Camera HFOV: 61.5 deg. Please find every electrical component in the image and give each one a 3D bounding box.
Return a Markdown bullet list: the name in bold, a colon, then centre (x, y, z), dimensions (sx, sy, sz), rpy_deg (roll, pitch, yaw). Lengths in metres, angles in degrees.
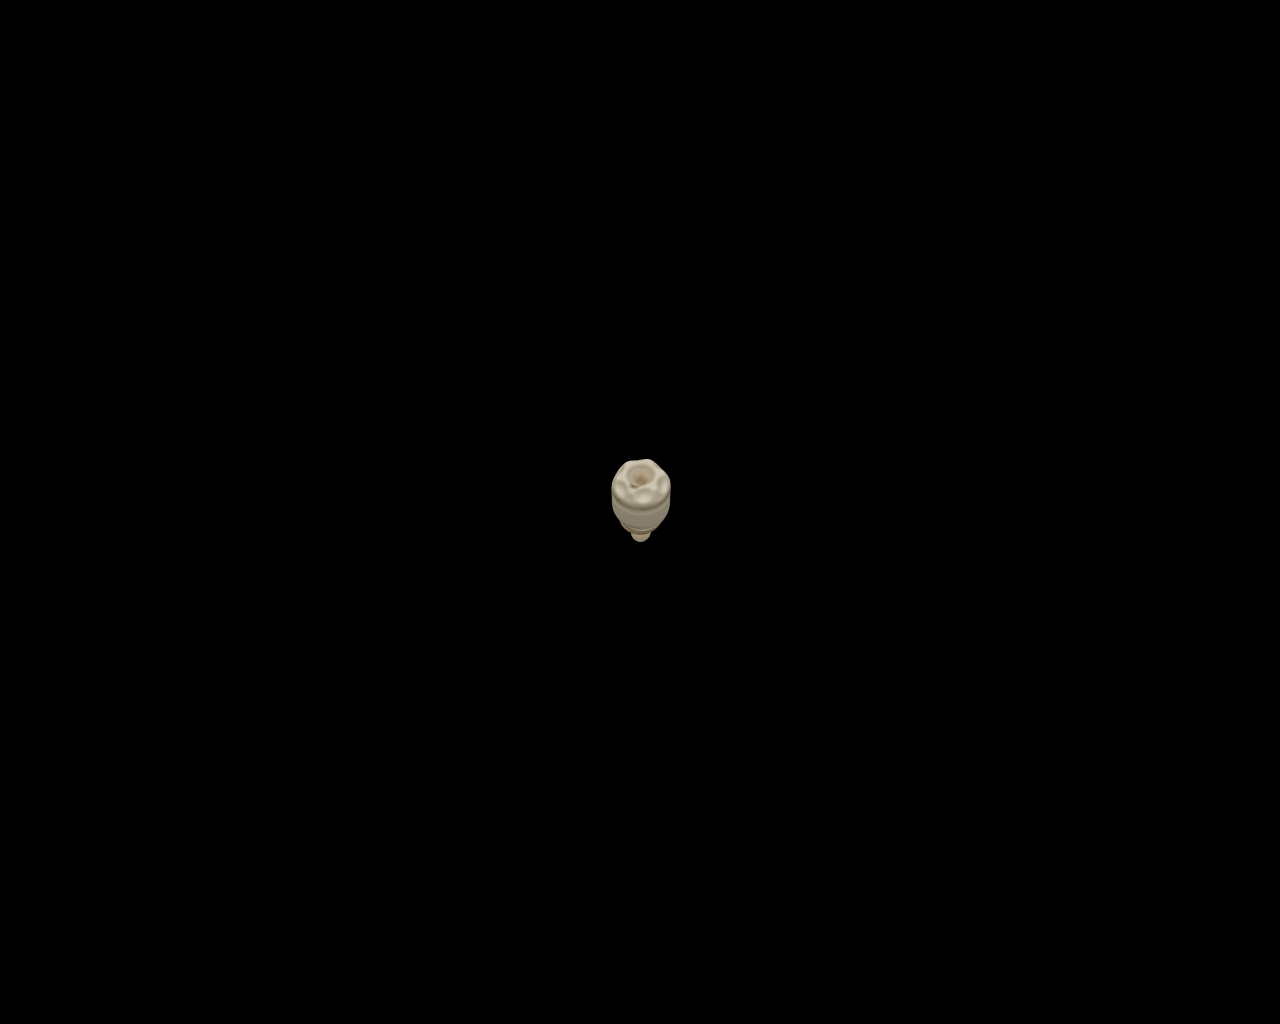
- **electrical component**: centre (0.001, -0.003, 0.650), dimensions (0.035, 0.035, 0.061), rpy_deg (0, -41, 0)
